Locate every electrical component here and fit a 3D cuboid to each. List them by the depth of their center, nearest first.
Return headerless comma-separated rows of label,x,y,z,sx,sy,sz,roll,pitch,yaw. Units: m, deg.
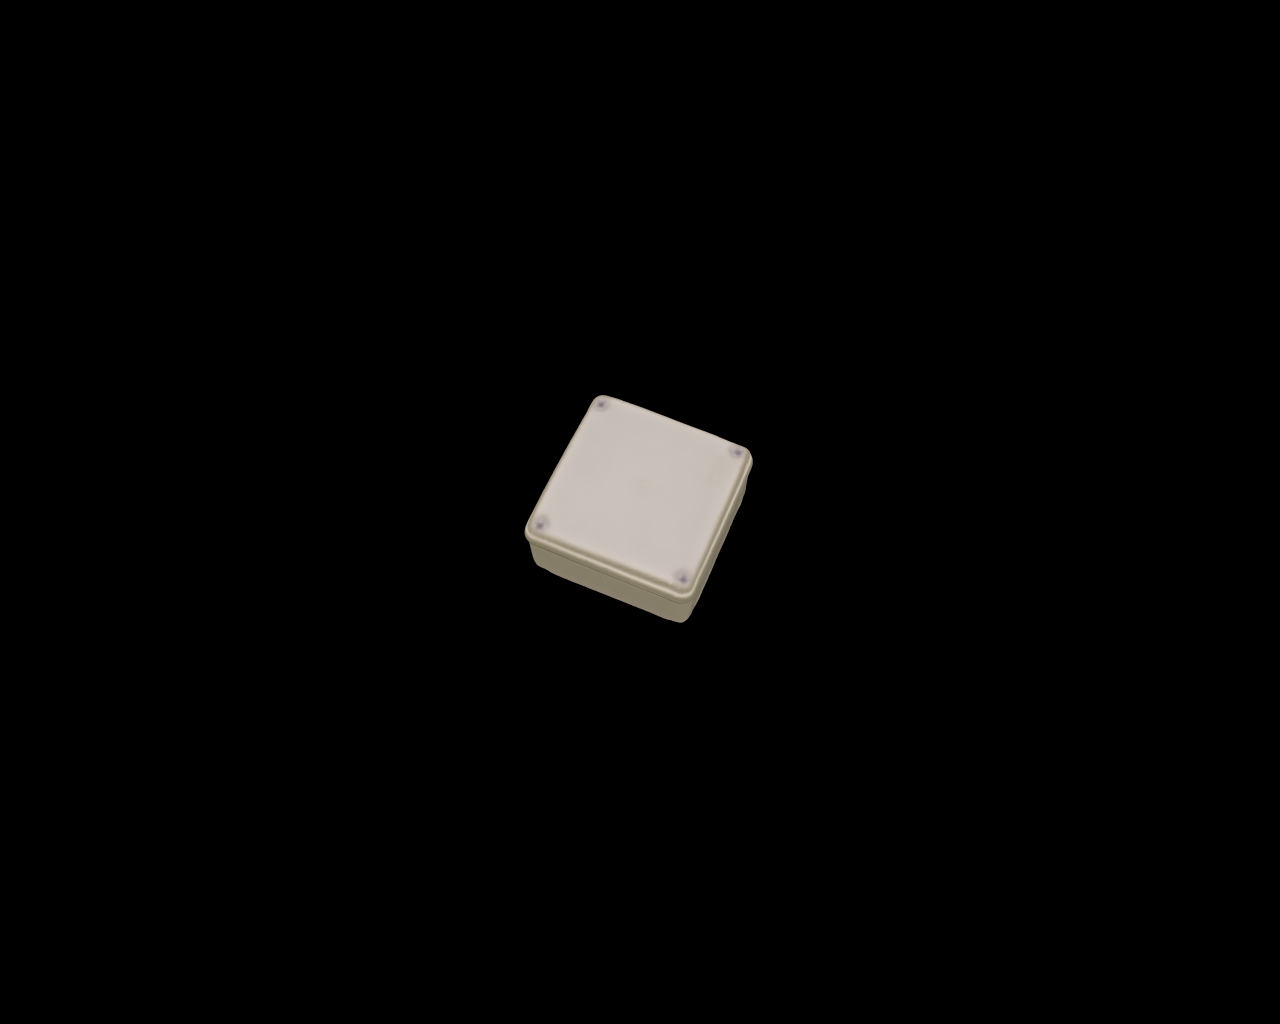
electrical component,0.001,-0.003,0.650,0.109,0.109,0.056,22,-25,10
